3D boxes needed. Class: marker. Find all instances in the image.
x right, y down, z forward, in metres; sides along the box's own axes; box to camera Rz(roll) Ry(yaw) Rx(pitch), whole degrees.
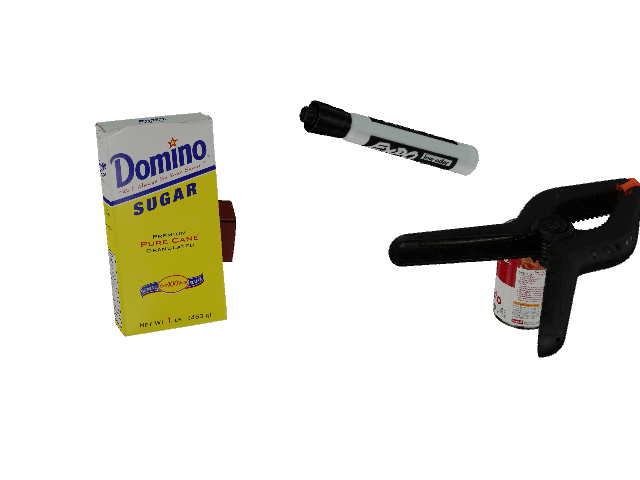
[{"bbox_3d":[0.042,-0.061,0.633,0.120,0.020,0.020,13,-6,-29],"label":"marker"}]

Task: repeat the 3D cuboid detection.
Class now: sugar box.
[{"bbox_3d":[-0.132,-0.015,0.896,0.093,0.176,0.048,-9,17,-20],"label":"sugar box"}]

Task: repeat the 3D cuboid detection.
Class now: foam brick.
[{"bbox_3d":[-0.132,-0.010,1.145,0.078,0.051,0.053,0,26,-9],"label":"foam brick"}]

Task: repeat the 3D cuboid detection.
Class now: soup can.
[{"bbox_3d":[0.221,0.035,1.138,0.068,0.102,0.068,0,30,0],"label":"soup can"}]

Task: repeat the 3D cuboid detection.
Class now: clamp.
[{"bbox_3d":[0.181,0.009,0.815,0.209,0.036,0.165,-22,40,-24],"label":"clamp"}]
